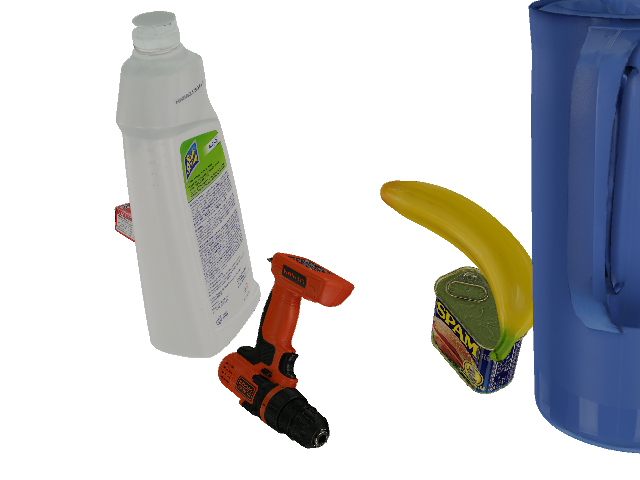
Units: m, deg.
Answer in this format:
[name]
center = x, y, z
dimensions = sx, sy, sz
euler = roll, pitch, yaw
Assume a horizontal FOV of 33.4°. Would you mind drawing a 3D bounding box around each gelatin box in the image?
[gelatin box]
center = -0.148, -0.015, 1.055
dimensions = 0.089, 0.030, 0.073
euler = 29, 34, 31

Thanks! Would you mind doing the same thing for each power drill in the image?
[power drill]
center = -0.031, 0.121, 1.210
dimensions = 0.057, 0.188, 0.185
euler = 14, 11, -46

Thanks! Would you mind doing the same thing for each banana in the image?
[banana]
center = 0.118, 0.007, 0.832
dimensions = 0.069, 0.037, 0.198
euler = -17, 47, -16

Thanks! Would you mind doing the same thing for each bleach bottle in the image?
[bleach bottle]
center = -0.097, -0.042, 0.764
dimensions = 0.068, 0.251, 0.102
euler = 8, 34, 19

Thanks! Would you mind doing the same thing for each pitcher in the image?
[pitcher]
center = 0.171, -0.010, 0.574
dimensions = 0.149, 0.243, 0.145
euler = -5, 18, -14

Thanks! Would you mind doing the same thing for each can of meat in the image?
[can of meat]
center = 0.154, 0.091, 1.061
dimensions = 0.057, 0.084, 0.102
euler = -24, 52, -20
